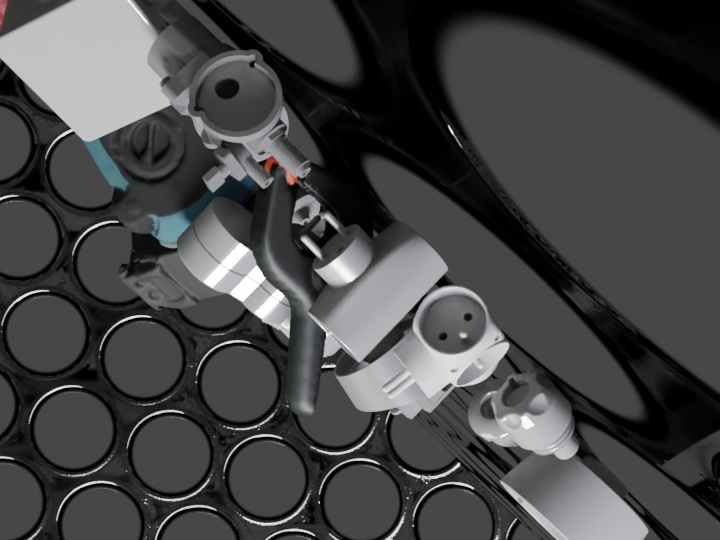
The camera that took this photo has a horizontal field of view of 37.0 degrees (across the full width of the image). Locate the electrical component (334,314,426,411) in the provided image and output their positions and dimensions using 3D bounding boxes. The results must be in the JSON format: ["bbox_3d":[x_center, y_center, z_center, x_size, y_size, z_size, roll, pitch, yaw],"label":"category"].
[{"bbox_3d":[0.031,0.075,0.875,0.064,0.099,0.099,52,173,-12],"label":"electrical component"}]

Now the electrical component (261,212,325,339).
[{"bbox_3d":[-0.043,0.009,0.899,0.048,0.100,0.099,55,179,26],"label":"electrical component"}]

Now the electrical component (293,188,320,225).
[{"bbox_3d":[-0.063,-0.052,0.858,0.081,0.043,0.043,38,171,47],"label":"electrical component"}]

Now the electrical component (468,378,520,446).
[{"bbox_3d":[0.115,0.114,0.816,0.048,0.048,0.062,38,179,45],"label":"electrical component"}]

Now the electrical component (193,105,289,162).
[{"bbox_3d":[-0.071,-0.090,0.641,0.045,0.045,0.055,47,173,-29],"label":"electrical component"}]

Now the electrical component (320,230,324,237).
[{"bbox_3d":[0.000,0.000,0.795,0.079,0.043,0.077,44,174,0],"label":"electrical component"}]

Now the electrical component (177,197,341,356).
[{"bbox_3d":[-0.044,-0.006,0.709,0.138,0.074,0.052,35,-158,-28],"label":"electrical component"}]

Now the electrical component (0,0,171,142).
[{"bbox_3d":[-0.151,-0.134,0.631,0.099,0.100,0.048,50,-153,-44],"label":"electrical component"}]

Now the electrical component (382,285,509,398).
[{"bbox_3d":[0.048,0.053,0.661,0.044,0.079,0.077,52,178,22],"label":"electrical component"}]

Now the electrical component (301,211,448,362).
[{"bbox_3d":[-0.001,0.000,0.633,0.079,0.077,0.043,46,174,-19],"label":"electrical component"}]

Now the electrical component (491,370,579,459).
[{"bbox_3d":[0.115,0.096,0.681,0.062,0.043,0.043,46,174,-28],"label":"electrical component"}]

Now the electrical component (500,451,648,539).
[{"bbox_3d":[0.164,0.172,0.799,0.108,0.060,0.108,44,174,6],"label":"electrical component"}]
